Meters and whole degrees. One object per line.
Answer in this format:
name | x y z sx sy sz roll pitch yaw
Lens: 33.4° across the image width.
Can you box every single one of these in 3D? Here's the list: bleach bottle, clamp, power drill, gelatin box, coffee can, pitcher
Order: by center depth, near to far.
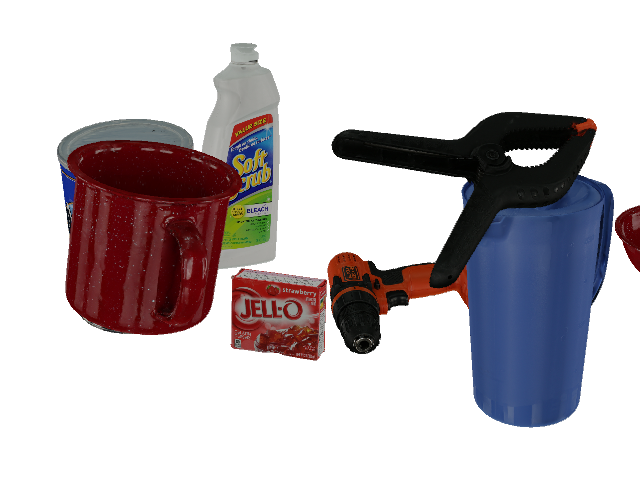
clamp | 0.133 -0.047 0.839 0.209 0.165 0.036 -14 -37 -15
coffee can | -0.148 -0.012 0.843 0.103 0.140 0.103 0 28 0
gelatin box | -0.040 0.069 1.004 0.089 0.073 0.030 7 17 16
pitcher | 0.216 0.055 1.061 0.149 0.243 0.145 1 24 10
power drill | 0.104 0.063 1.192 0.187 0.057 0.184 -3 28 -4
bleach bottle | -0.097 -0.097 1.218 0.102 0.251 0.068 -7 22 -26

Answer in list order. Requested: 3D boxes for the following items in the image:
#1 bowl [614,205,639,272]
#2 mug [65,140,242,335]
bowl | 0.397 0.014 1.151 0.162 0.055 0.162 0 26 0
mug | -0.088 0.003 0.571 0.093 0.081 0.117 -3 25 -32
